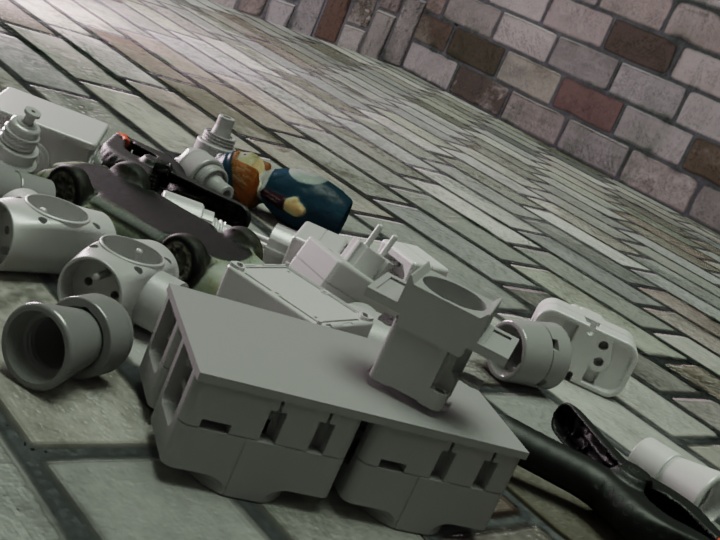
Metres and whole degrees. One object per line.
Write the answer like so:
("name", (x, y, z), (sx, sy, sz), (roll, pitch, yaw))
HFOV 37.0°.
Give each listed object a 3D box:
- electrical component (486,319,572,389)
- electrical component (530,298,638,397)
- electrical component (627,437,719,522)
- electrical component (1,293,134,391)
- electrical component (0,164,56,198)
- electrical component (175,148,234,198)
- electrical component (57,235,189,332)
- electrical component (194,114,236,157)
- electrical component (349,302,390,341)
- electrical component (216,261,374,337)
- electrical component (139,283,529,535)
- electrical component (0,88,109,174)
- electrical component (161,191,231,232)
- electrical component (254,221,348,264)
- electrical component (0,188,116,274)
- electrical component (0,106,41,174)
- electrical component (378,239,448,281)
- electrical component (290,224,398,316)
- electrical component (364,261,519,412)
("electrical component", (0.136, 0.067, 0.873), (0.047, 0.055, 0.055), (10, 20, -32))
("electrical component", (0.197, 0.067, 0.966), (0.095, 0.053, 0.059), (25, 15, 5))
("electrical component", (0.219, 0.146, 0.751), (0.044, 0.044, 0.065), (9, 16, -44))
("electrical component", (-0.151, 0.036, 0.560), (0.045, 0.045, 0.055), (29, 15, 19))
("electrical component", (-0.244, -0.053, 0.740), (0.065, 0.044, 0.044), (17, 15, -41))
("electrical component", (-0.142, -0.083, 0.994), (0.062, 0.043, 0.043), (36, 19, 33))
("electrical component", (-0.132, 0.015, 0.663), (0.079, 0.044, 0.077), (27, 15, 10))
("electrical component", (-0.148, -0.129, 1.108), (0.043, 0.062, 0.043), (22, 14, -6))
("electrical component", (0.000, 0.047, 0.755), (0.077, 0.043, 0.079), (19, 15, -16))
("electrical component", (-0.052, 0.036, 0.678), (0.096, 0.061, 0.062), (32, 17, 30))
("electrical component", (-0.019, 0.078, 0.583), (0.186, 0.060, 0.105), (17, 16, -24))
("electrical component", (-0.260, -0.105, 0.878), (0.100, 0.048, 0.099), (20, 15, -12))
("electrical component", (-0.130, -0.033, 0.843), (0.078, 0.040, 0.040), (20, 15, -15))
("electrical component", (-0.057, -0.013, 0.872), (0.077, 0.047, 0.065), (24, 15, 0))
("electrical component", (-0.211, -0.028, 0.693), (0.079, 0.044, 0.077), (35, 18, 35))
("electrical component", (-0.251, -0.082, 0.770), (0.040, 0.078, 0.040), (30, 24, -15))
("electrical component", (0.047, 0.019, 0.881), (0.077, 0.065, 0.047), (11, 19, -40))
("electrical component", (0.000, 0.000, 0.817), (0.083, 0.075, 0.047), (33, 4, -43))
("electrical component", (0.038, 0.036, 0.567), (0.081, 0.063, 0.042), (28, 16, 10))
